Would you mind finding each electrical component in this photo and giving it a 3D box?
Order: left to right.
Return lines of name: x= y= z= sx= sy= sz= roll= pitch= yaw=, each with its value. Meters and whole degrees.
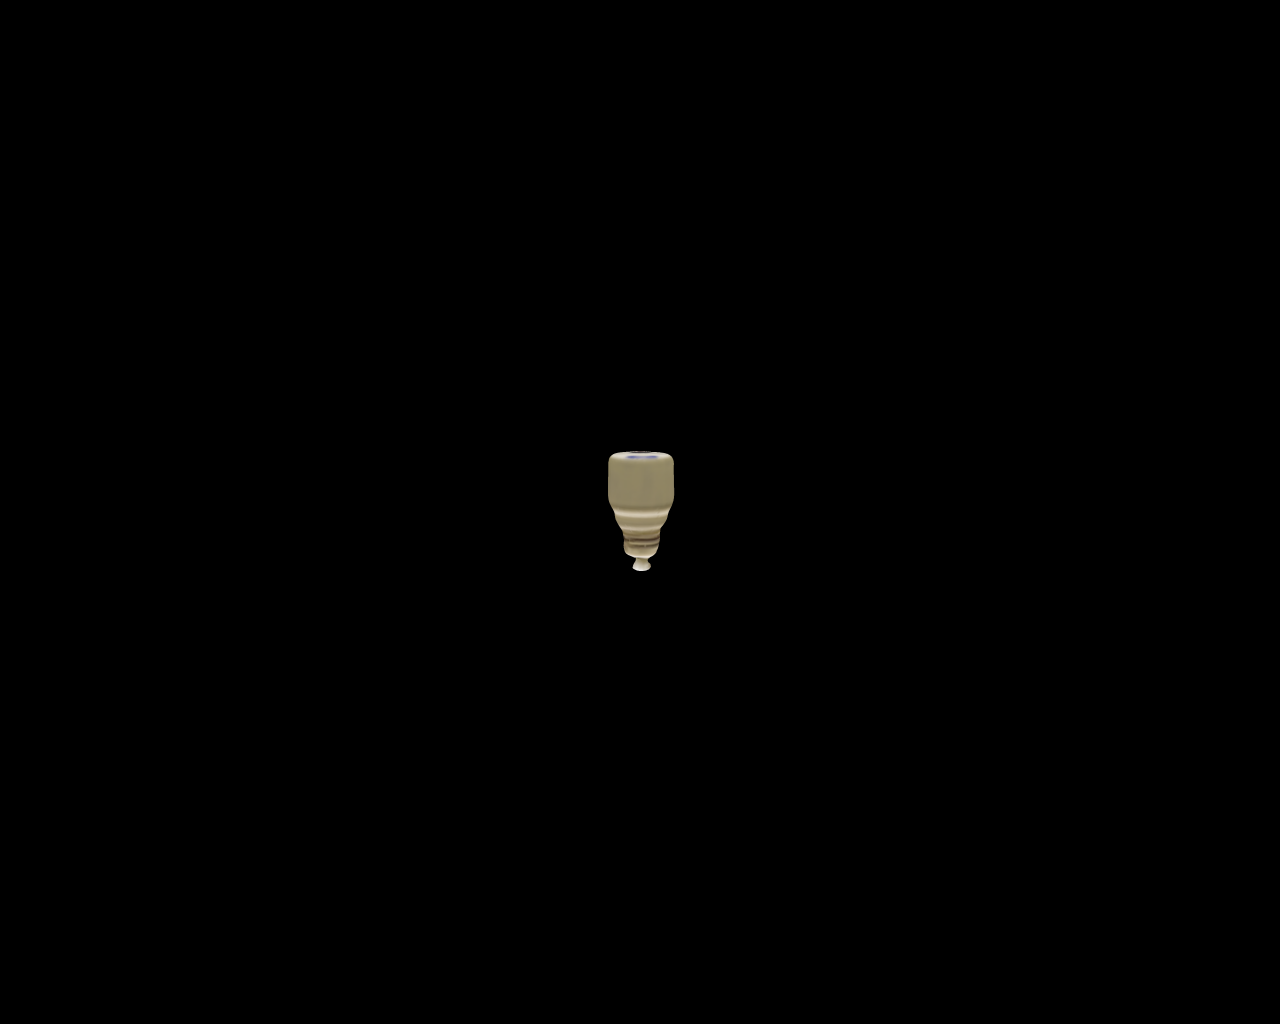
electrical component: x=0.001 y=-0.003 z=0.650 sx=0.040 sy=0.078 sz=0.040 roll=0 pitch=9 yaw=0
